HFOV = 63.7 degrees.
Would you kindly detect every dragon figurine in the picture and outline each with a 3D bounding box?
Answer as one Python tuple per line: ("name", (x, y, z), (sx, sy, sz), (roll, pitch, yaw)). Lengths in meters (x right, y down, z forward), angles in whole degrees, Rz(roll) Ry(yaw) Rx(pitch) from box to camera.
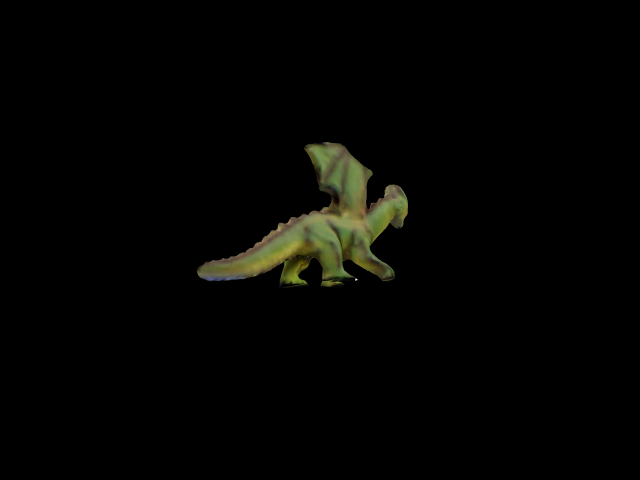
("dragon figurine", (0.003, -0.043, 0.850), (0.410, 0.245, 0.121), (6, -12, -35))
